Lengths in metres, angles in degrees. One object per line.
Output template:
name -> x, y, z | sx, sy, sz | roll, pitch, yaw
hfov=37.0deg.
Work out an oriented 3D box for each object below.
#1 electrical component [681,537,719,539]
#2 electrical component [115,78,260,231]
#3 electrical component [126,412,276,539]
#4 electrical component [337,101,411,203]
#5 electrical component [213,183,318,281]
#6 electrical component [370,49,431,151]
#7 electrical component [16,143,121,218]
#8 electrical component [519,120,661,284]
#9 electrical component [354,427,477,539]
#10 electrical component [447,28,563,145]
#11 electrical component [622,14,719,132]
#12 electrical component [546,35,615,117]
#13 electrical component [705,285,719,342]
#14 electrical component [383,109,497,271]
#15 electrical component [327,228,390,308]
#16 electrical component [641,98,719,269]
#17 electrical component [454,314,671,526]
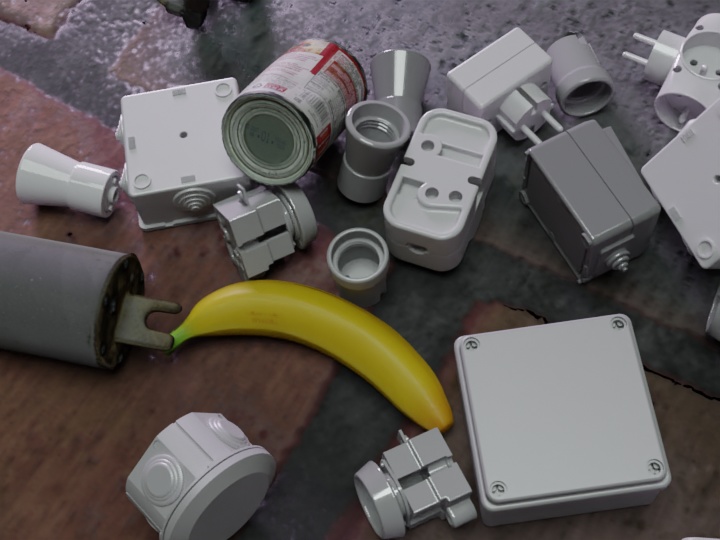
electrical component -> 0.223, 0.183, 0.583 | 0.113, 0.078, 0.057 | 3, 66, 6
electrical component -> -0.120, -0.083, 0.757 | 0.100, 0.048, 0.099 | -10, 64, -1
electrical component -> -0.093, 0.126, 0.635 | 0.080, 0.080, 0.051 | -43, 63, -15
electrical component -> 0.006, -0.077, 0.734 | 0.044, 0.065, 0.044 | 7, 51, -9
electrical component -> -0.062, -0.030, 0.723 | 0.055, 0.066, 0.048 | -24, 29, -16
electrical component -> 0.028, -0.118, 0.768 | 0.044, 0.044, 0.065 | 1, 69, 5
electrical component -> -0.202, -0.060, 0.757 | 0.065, 0.044, 0.044 | 15, 66, 6
electrical component -> 0.156, -0.041, 0.707 | 0.061, 0.061, 0.096 | -26, 65, -8
electrical component -> 0.030, 0.130, 0.642 | 0.055, 0.048, 0.066 | -22, 64, -15
electrical component -> 0.110, -0.117, 0.757 | 0.066, 0.047, 0.076 | -35, 66, -12
electrical component -> 0.227, -0.146, 0.763 | 0.079, 0.044, 0.077 | 26, 69, 15
electrical component -> 0.156, -0.139, 0.769 | 0.040, 0.040, 0.046 | -13, 58, -2
electrical component -> 0.264, 0.017, 0.664 | 0.077, 0.079, 0.044 | 19, 31, 13
electrical component -> 0.054, -0.051, 0.721 | 0.054, 0.059, 0.095 | 18, 66, 13
electrical component -> 0.000, 0.000, 0.708 | 0.040, 0.046, 0.040 | -2, 64, 4
electrical component -> 0.241, -0.057, 0.689 | 0.048, 0.099, 0.099 | 0, 55, -42
electrical component -> 0.118, 0.090, 0.648 | 0.109, 0.056, 0.108 | -8, 63, 0
